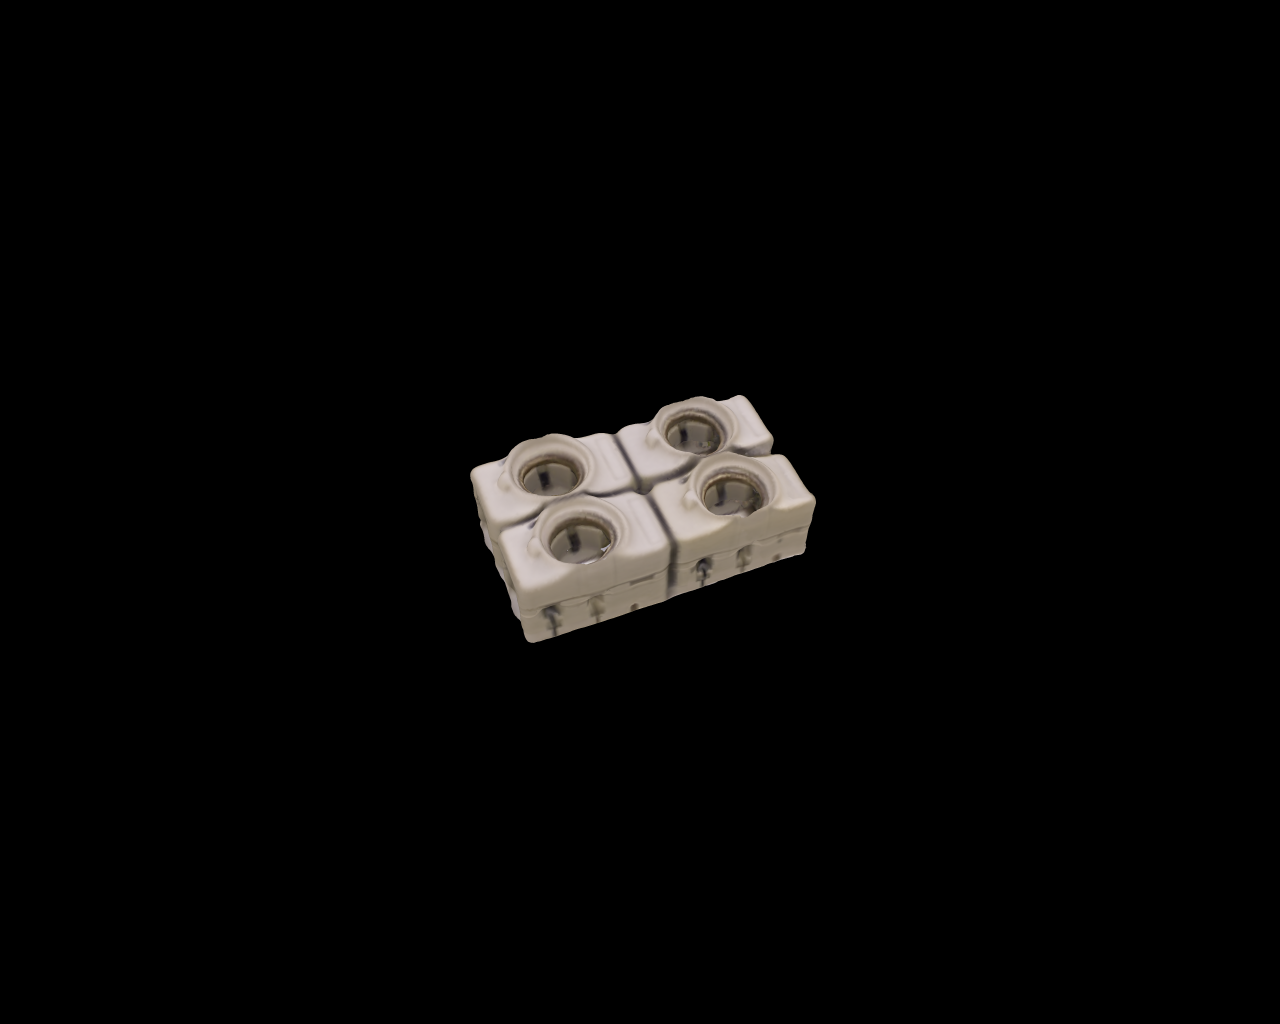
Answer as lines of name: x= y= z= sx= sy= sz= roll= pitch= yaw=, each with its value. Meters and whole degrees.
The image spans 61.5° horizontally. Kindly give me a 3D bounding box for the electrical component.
electrical component: x=0.001 y=-0.003 z=0.650 sx=0.186 sy=0.105 sz=0.060 roll=-17 pitch=-39 yaw=-14
